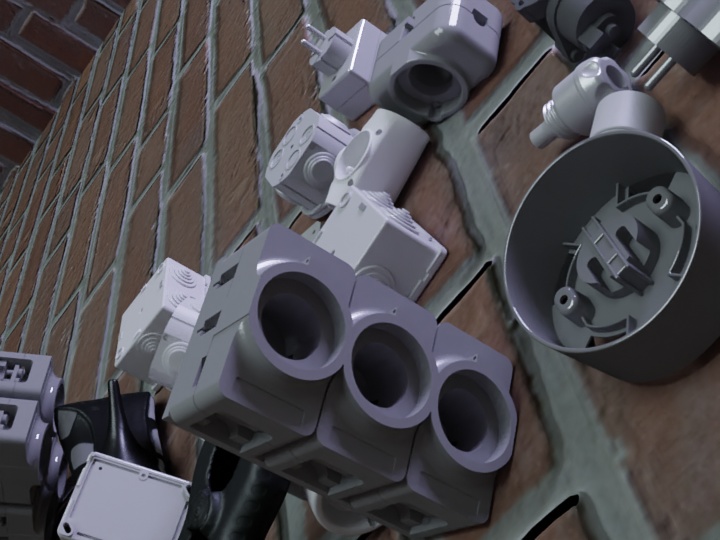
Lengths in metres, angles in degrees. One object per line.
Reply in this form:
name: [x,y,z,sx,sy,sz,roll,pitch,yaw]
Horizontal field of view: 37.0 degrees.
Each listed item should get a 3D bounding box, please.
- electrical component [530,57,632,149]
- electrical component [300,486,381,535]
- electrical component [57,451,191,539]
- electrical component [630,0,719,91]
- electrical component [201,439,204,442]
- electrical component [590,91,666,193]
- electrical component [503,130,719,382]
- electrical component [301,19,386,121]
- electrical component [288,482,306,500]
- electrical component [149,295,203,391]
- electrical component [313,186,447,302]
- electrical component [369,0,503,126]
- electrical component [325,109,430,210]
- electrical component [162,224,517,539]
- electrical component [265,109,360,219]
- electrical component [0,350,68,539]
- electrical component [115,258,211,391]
electrical component: [0.118,-0.087,0.588,0.061,0.035,0.035,-39,30,42]
electrical component: [-0.007,0.108,0.577,0.055,0.055,0.047,-54,28,11]
electrical component: [-0.153,0.176,0.751,0.061,0.096,0.061,106,-178,-62]
electrical component: [0.160,-0.119,0.519,0.073,0.052,0.138,-50,25,19]
electrical component: [-0.075,0.096,0.717,0.077,0.044,0.079,-32,-47,-46]
electrical component: [0.127,-0.055,0.523,0.044,0.044,0.065,-29,33,49]
electrical component: [0.114,-0.004,0.460,0.099,0.064,0.099,-44,28,31]
electrical component: [-0.016,-0.177,0.902,0.047,0.077,0.065,-33,35,45]
electrical component: [-0.026,0.081,0.636,0.096,0.061,0.061,-42,29,34]
electrical component: [-0.126,0.062,0.839,0.080,0.051,0.080,24,-90,-89]
electrical component: [0.000,0.000,0.696,0.099,0.048,0.099,-56,24,7]
electrical component: [0.052,-0.147,0.761,0.095,0.054,0.059,-33,35,45]
electrical component: [0.005,-0.073,0.777,0.077,0.044,0.079,-61,24,-4]
electrical component: [-0.003,0.055,0.510,0.062,0.150,0.089,-31,36,49]
electrical component: [-0.035,-0.086,0.862,0.080,0.051,0.080,-44,28,31]
electrical component: [-0.313,0.177,0.993,0.105,0.060,0.186,-90,8,-50]
electrical component: [-0.184,0.048,0.998,0.099,0.048,0.099,-49,25,22]
